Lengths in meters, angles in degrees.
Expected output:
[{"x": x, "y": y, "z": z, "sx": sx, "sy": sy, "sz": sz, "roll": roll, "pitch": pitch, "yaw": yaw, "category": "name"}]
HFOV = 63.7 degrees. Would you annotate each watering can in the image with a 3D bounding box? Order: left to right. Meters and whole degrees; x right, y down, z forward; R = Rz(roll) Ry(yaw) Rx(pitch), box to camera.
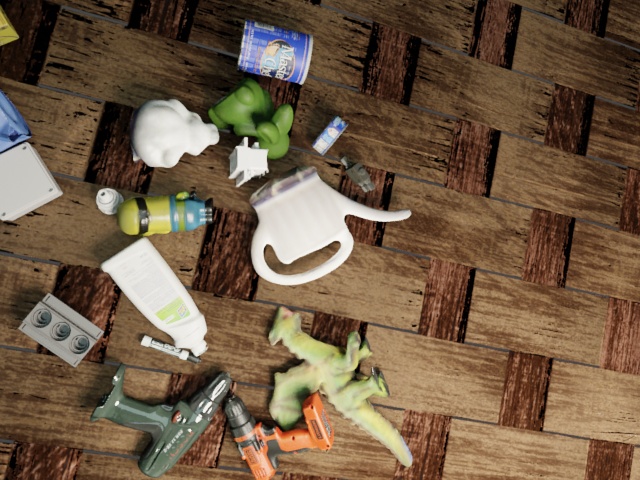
[{"x": 0.003, "y": -0.054, "z": 1.067, "sx": 0.350, "sy": 0.103, "sz": 0.224, "roll": -29, "pitch": 93, "yaw": -13, "category": "watering can"}]

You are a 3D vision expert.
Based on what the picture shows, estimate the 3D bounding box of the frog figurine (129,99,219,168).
[{"x": -0.281, "y": -0.205, "z": 1.003, "sx": 0.159, "sy": 0.120, "sz": 0.140, "roll": 6, "pitch": 66, "yaw": -2, "category": "frog figurine"}]

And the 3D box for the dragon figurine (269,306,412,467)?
[{"x": 0.016, "y": 0.321, "z": 1.066, "sx": 0.242, "sy": 0.122, "sz": 0.410, "roll": -21, "pitch": 90, "yaw": 3, "category": "dragon figurine"}]
